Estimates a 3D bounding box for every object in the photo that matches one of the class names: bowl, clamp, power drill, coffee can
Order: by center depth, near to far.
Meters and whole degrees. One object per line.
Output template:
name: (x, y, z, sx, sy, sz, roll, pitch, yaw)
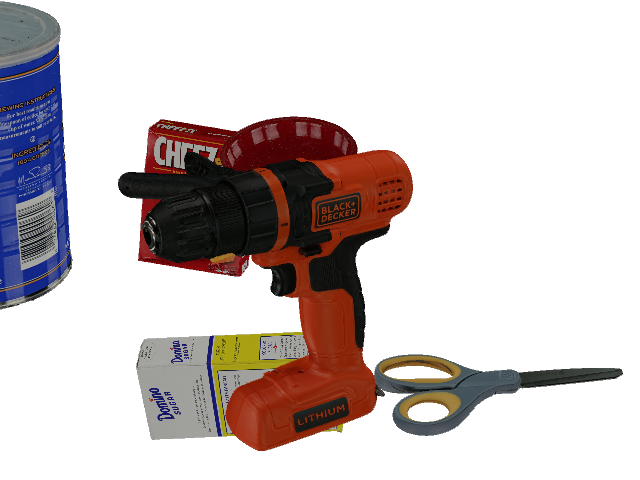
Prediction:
coffee can: (-0.188, -0.047, 0.573, 0.103, 0.140, 0.103, 3, 28, -2)
power drill: (-0.024, 0.040, 0.689, 0.184, 0.188, 0.057, -13, 30, -28)
clamp: (-0.107, -0.050, 1.032, 0.172, 0.039, 0.120, 16, 29, 36)
bowl: (-0.037, -0.084, 1.264, 0.162, 0.055, 0.162, -2, 36, 1)

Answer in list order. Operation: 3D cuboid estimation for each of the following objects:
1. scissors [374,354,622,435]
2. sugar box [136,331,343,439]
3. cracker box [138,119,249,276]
scissors: (0.142, 0.125, 0.852, 0.202, 0.016, 0.096, 4, 34, 8)
sugar box: (-0.068, 0.128, 0.945, 0.176, 0.093, 0.048, -1, 36, 3)
cracker box: (-0.184, -0.062, 1.617, 0.164, 0.214, 0.072, 10, 20, 6)
